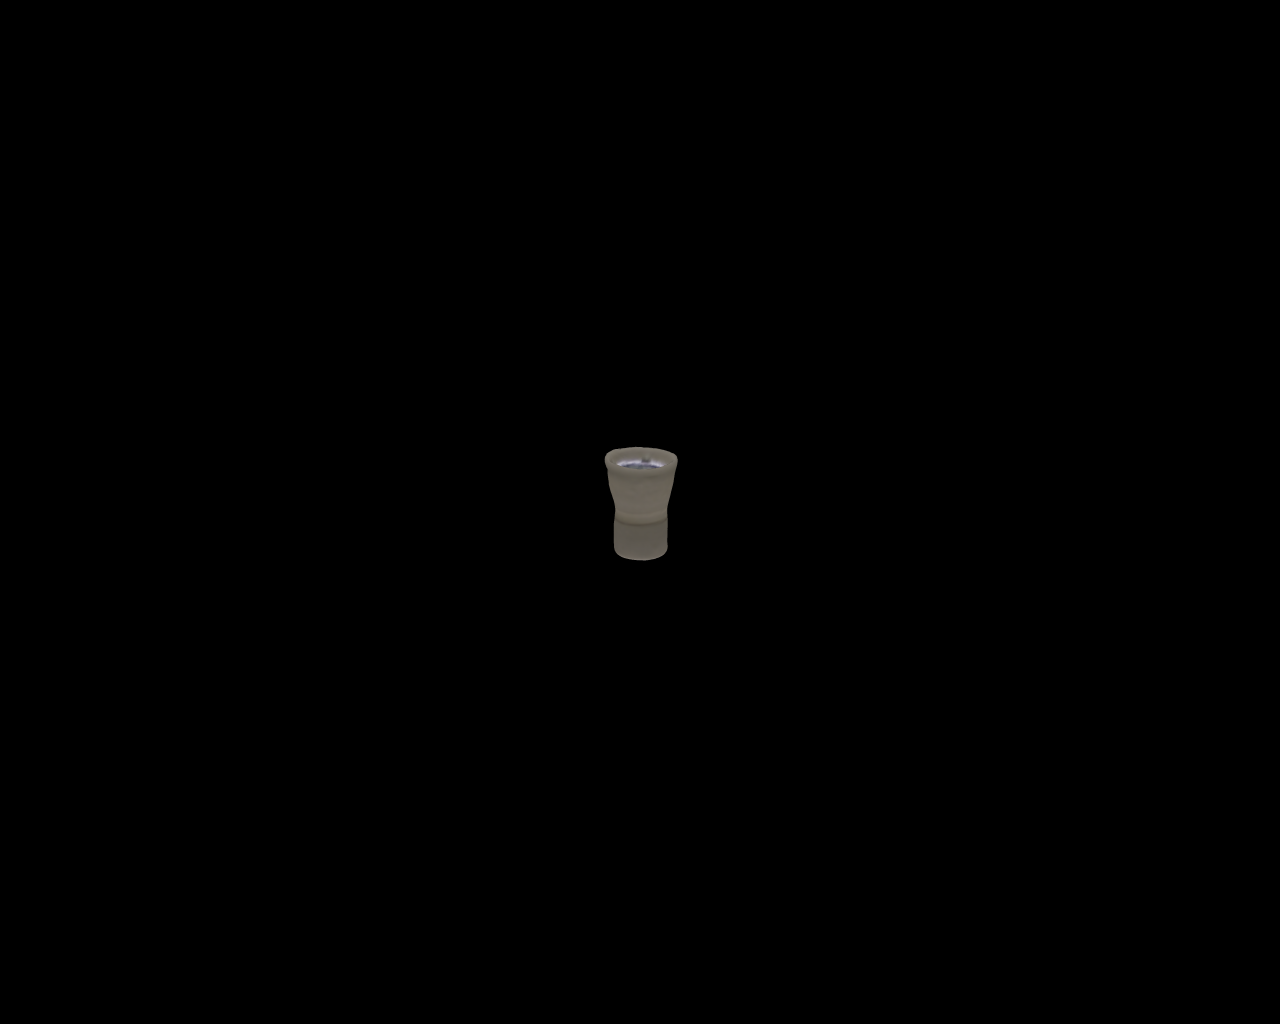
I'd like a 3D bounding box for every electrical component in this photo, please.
[{"bbox_3d":[0.001,-0.003,0.650,0.044,0.065,0.044,0,20,0],"label":"electrical component"}]
